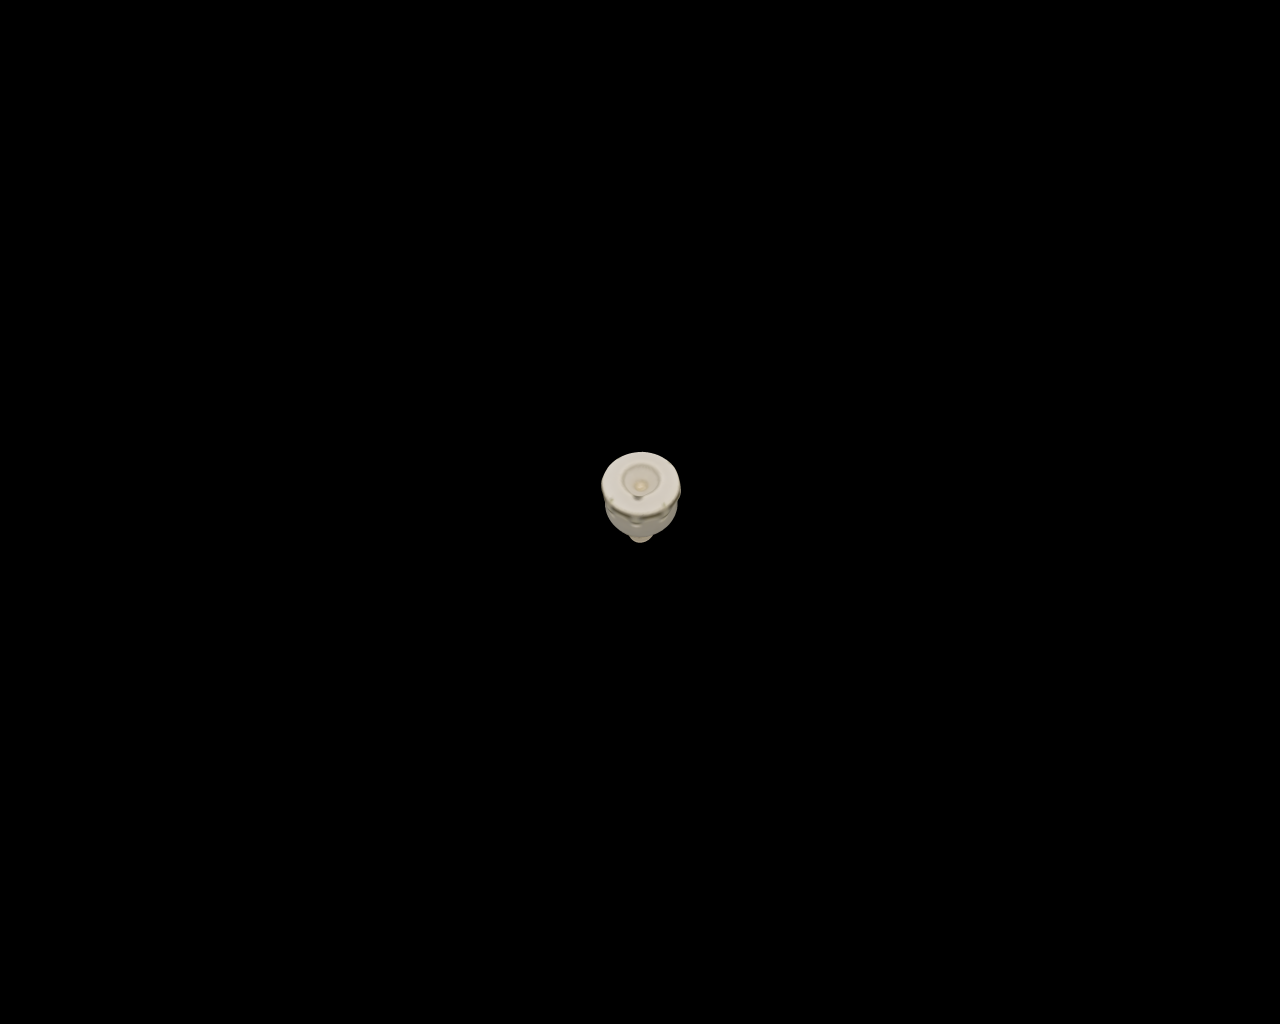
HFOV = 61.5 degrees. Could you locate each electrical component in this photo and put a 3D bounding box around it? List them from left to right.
[{"bbox_3d":[0.001,-0.003,0.650,0.048,0.048,0.062,0,-34,0],"label":"electrical component"}]
